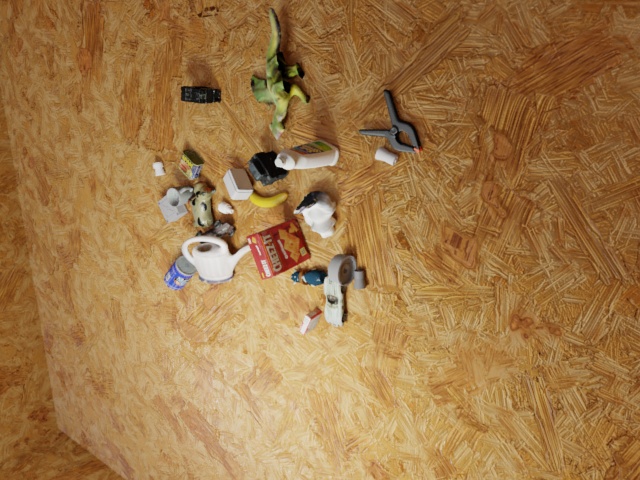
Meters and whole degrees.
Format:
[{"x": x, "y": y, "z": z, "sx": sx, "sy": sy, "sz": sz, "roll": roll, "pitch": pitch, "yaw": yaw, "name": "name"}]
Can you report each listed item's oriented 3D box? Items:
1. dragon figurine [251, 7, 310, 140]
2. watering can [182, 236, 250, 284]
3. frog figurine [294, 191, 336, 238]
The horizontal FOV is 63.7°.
[{"x": -0.171, "y": -0.552, "z": 1.769, "sx": 0.123, "sy": 0.409, "sz": 0.241, "roll": -19, "pitch": 7, "yaw": -43, "name": "dragon figurine"}, {"x": -0.400, "y": 0.081, "z": 2.112, "sx": 0.348, "sy": 0.219, "sz": 0.106, "roll": 4, "pitch": 35, "yaw": 13, "name": "watering can"}, {"x": 0.005, "y": -0.090, "z": 1.793, "sx": 0.135, "sy": 0.126, "sz": 0.157, "roll": -33, "pitch": -60, "yaw": 30, "name": "frog figurine"}]
